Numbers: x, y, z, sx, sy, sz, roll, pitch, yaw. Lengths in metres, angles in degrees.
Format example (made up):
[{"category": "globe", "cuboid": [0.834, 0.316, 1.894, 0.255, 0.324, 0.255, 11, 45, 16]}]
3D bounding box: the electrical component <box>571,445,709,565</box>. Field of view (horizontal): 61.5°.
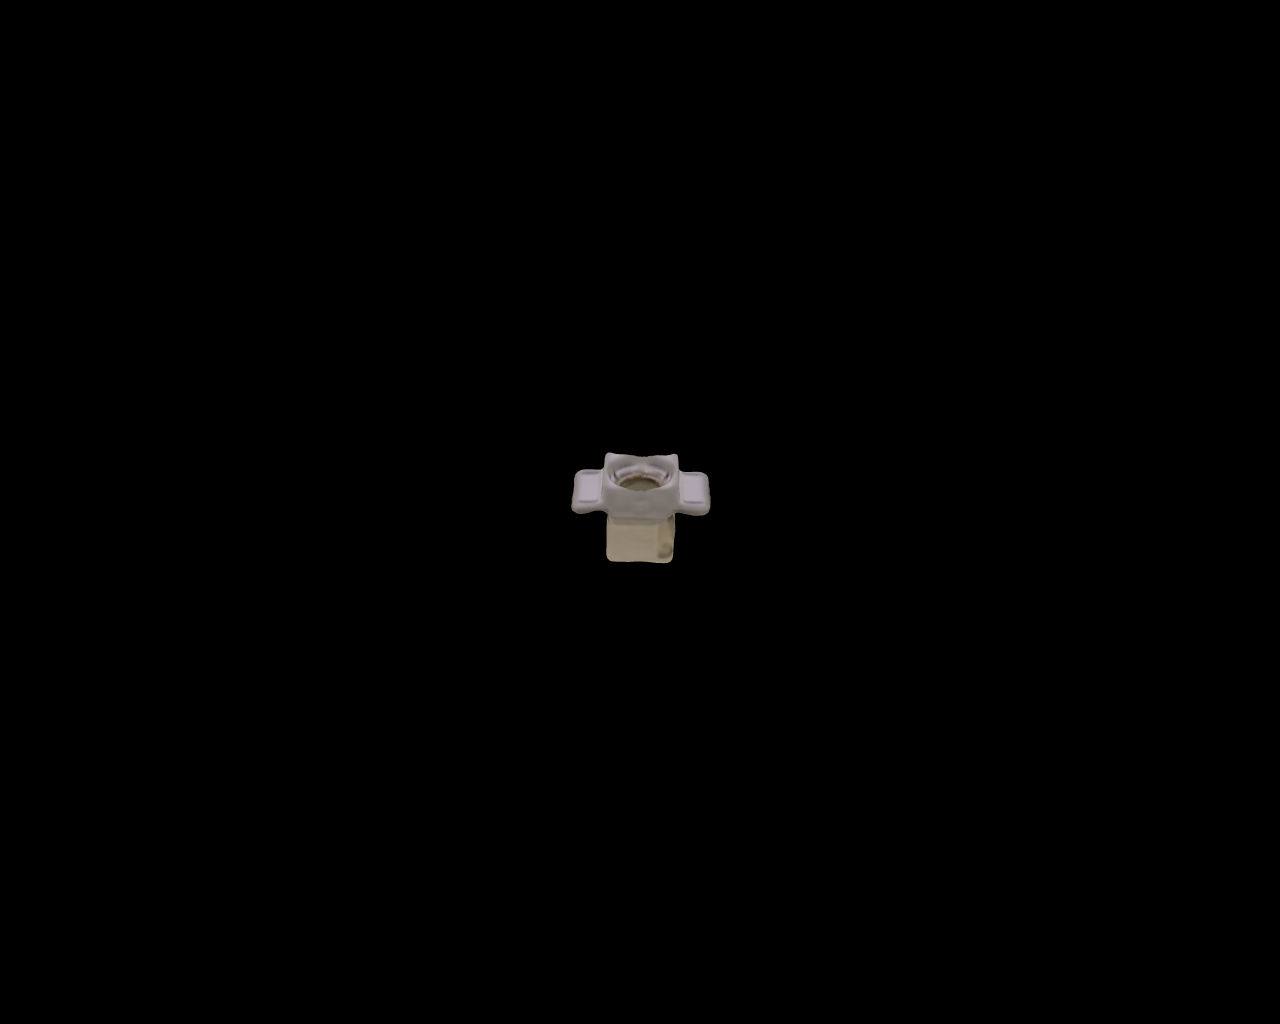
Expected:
[{"category": "electrical component", "cuboid": [0.001, -0.003, 0.650, 0.081, 0.063, 0.042, 2, 36, 2]}]
